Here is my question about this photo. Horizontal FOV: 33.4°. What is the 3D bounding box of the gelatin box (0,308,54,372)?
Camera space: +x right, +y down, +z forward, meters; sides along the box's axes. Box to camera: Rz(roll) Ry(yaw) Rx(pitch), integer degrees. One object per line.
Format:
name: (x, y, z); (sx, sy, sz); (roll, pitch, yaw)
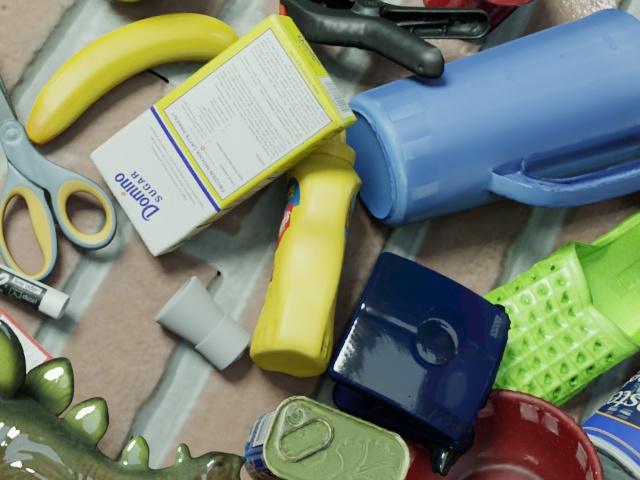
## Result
gelatin box: (-0.239, 0.082, 0.739); (0.089, 0.030, 0.073); (44, 70, -2)

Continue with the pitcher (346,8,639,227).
pitcher: (0.150, -0.087, 0.843); (0.242, 0.149, 0.145); (-18, 93, -16)

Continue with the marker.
marker: (-0.235, 0.022, 0.753); (0.121, 0.020, 0.020); (26, 70, -1)

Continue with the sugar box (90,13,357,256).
sugar box: (-0.071, -0.073, 0.770); (0.176, 0.048, 0.093); (-33, 88, 20)

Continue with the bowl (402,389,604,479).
bowl: (0.126, 0.191, 0.776); (0.162, 0.055, 0.162); (-11, 48, 12)

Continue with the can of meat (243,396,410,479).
can of meat: (0.001, 0.156, 0.762); (0.102, 0.084, 0.057); (23, 70, -10)

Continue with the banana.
banana: (-0.139, -0.133, 0.821); (0.197, 0.037, 0.069); (-21, 82, -20)

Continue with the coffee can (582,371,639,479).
coffee can: (0.272, 0.153, 0.834); (0.140, 0.103, 0.103); (-36, 88, -22)

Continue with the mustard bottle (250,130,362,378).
mustard bottle: (-0.006, 0.001, 0.793); (0.058, 0.096, 0.191); (12, 72, -3)

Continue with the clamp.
clamp: (0.041, -0.165, 0.837); (0.171, 0.120, 0.039); (10, 116, 15)

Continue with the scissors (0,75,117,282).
scissors: (-0.202, -0.070, 0.774); (0.096, 0.016, 0.202); (-6, 90, -8)

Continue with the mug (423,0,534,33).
mug: (0.130, -0.233, 0.903); (0.093, 0.082, 0.117); (-33, 87, -22)
